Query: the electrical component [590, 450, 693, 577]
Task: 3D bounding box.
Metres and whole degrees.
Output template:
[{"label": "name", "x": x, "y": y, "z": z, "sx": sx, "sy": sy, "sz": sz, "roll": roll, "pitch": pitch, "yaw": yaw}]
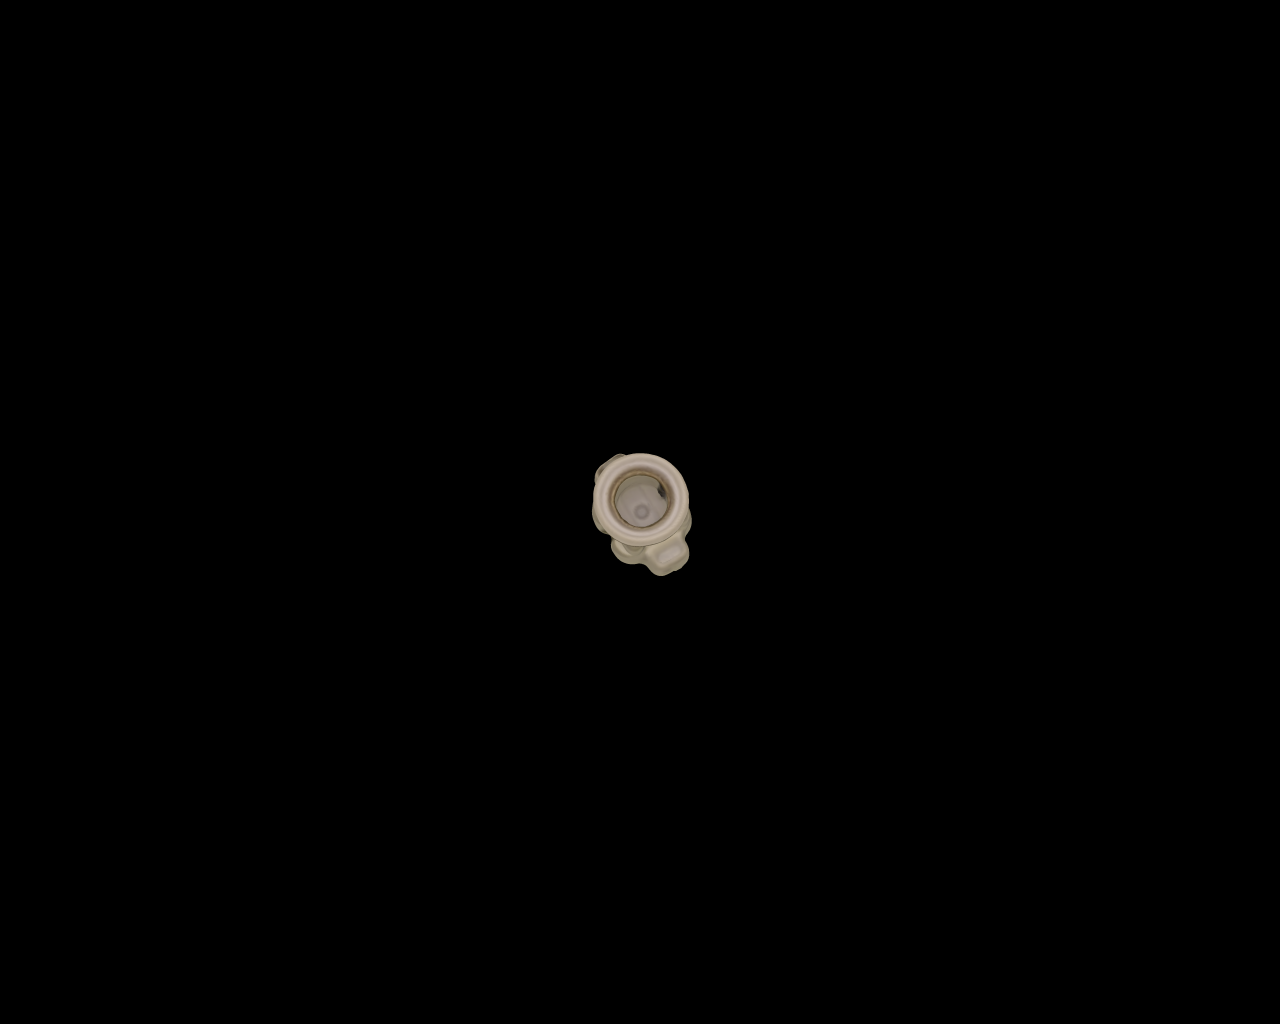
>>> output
[{"label": "electrical component", "x": 0.001, "y": -0.003, "z": 0.650, "sx": 0.058, "sy": 0.078, "sz": 0.057, "roll": -31, "pitch": -11, "yaw": -7}]
